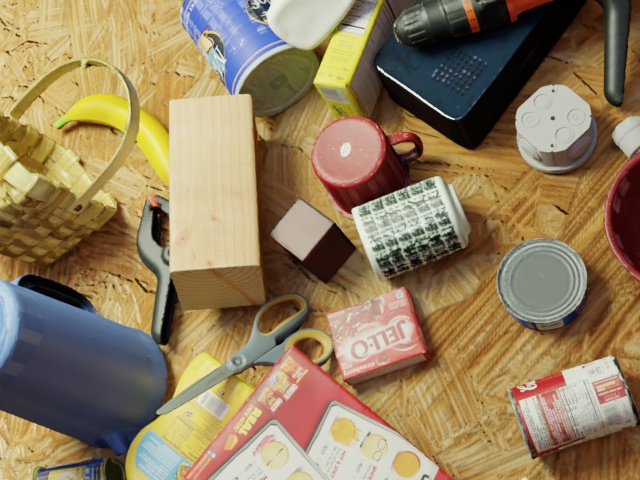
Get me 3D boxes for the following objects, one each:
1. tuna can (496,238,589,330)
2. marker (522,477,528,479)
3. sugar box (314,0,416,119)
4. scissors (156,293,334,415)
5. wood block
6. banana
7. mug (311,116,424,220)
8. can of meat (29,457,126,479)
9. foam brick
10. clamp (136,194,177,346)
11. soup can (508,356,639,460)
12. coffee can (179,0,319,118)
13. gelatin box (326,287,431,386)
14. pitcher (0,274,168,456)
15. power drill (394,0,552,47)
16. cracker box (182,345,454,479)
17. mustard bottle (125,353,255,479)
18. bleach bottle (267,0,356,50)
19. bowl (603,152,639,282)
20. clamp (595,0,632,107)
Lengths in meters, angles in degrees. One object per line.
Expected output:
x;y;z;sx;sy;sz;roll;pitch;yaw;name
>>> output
0.216;0.044;1.032;0.086;0.033;0.086;-6;69;16;tuna can
0.147;0.262;0.982;0.121;0.020;0.020;-38;64;2;marker
0.053;-0.222;1.151;0.048;0.093;0.176;14;75;21;sugar box
-0.062;0.129;1.052;0.096;0.016;0.201;34;53;11;scissors
-0.107;-0.041;1.115;0.090;0.091;0.206;-4;61;-1;wood block
-0.221;-0.124;1.239;0.198;0.037;0.070;27;99;26;banana
0.051;-0.081;1.105;0.117;0.081;0.093;-19;66;11;mug
-0.245;0.276;1.085;0.084;0.057;0.102;-12;67;12;can of meat
-0.007;0.001;1.097;0.053;0.078;0.051;37;85;28;foam brick
-0.141;0.020;1.157;0.120;0.039;0.171;-17;68;-1;clamp
0.230;0.152;0.969;0.102;0.068;0.068;-20;66;10;soup can
-0.080;-0.221;1.188;0.103;0.102;0.140;-36;64;3;coffee can
0.058;0.096;1.066;0.089;0.030;0.073;-20;66;10;gelatin box
-0.270;0.111;1.051;0.149;0.242;0.145;17;78;29;pitcher
0.147;-0.296;1.091;0.184;0.057;0.188;-18;66;10;power drill
0.006;0.228;0.991;0.214;0.072;0.164;38;86;12;cracker box
-0.138;0.215;1.070;0.096;0.058;0.191;36;84;13;mustard bottle
-0.016;-0.314;1.183;0.103;0.068;0.251;-45;30;25;bleach bottle
0.349;-0.015;0.998;0.162;0.055;0.162;-6;69;16;bowl
0.303;-0.250;1.065;0.164;0.036;0.210;-41;94;0;clamp
